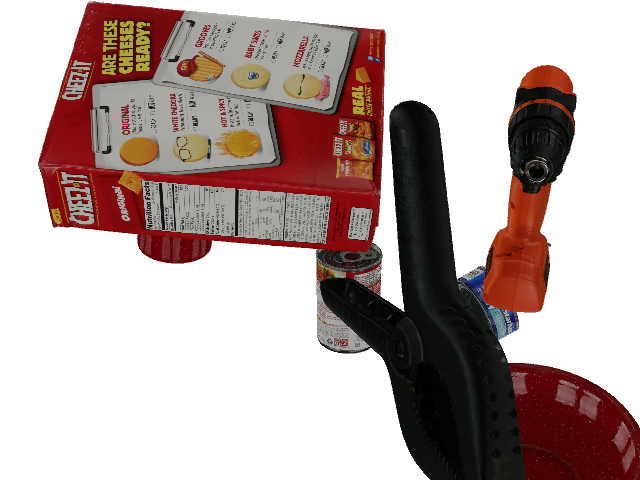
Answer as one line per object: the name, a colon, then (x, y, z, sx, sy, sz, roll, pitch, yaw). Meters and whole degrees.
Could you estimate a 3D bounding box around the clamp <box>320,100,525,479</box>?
clamp: (0.057, 0.044, 0.545, 0.036, 0.165, 0.210, -6, 46, -21)

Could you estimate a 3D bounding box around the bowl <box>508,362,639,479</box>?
bowl: (0.149, 0.161, 0.771, 0.162, 0.055, 0.162, -1, 35, 0)

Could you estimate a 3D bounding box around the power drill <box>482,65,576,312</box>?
power drill: (0.177, -0.036, 0.898, 0.057, 0.188, 0.184, 11, 31, 11)

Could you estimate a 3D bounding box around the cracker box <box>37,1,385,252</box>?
cracker box: (-0.065, -0.078, 0.726, 0.213, 0.164, 0.072, 4, -40, 0)

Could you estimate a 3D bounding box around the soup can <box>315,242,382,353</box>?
soup can: (0.030, 0.057, 1.106, 0.068, 0.102, 0.068, 0, 28, 0)

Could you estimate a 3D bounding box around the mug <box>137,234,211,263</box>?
mug: (-0.161, -0.033, 1.162, 0.093, 0.081, 0.117, -7, 30, -24)

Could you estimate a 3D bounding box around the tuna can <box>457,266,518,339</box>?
tuna can: (0.192, 0.075, 1.236, 0.033, 0.086, 0.086, -28, 5, -10)
